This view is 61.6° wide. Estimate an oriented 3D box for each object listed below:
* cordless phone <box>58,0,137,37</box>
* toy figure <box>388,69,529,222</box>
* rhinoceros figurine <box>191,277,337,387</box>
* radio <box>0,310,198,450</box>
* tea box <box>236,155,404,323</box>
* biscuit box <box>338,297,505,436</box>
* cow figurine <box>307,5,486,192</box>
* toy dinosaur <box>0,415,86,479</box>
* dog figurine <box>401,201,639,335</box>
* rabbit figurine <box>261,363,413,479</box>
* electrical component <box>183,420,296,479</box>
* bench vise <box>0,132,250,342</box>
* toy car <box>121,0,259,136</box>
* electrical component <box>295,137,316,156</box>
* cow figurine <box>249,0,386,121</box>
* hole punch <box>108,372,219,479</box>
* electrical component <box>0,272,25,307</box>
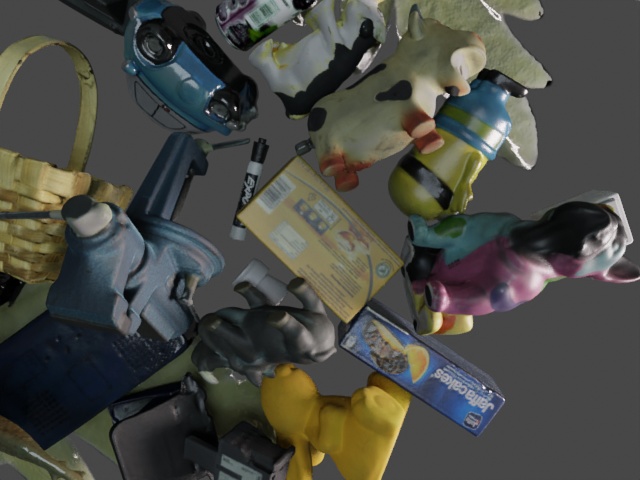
[{"bbox_3d":[-0.216,-0.327,0.567,0.146,0.089,0.184,30,86,-4],"label":"cordless phone"},{"bbox_3d":[0.146,-0.102,0.590,0.089,0.082,0.180,30,102,7],"label":"toy figure"},{"bbox_3d":[-0.069,0.107,0.593,0.190,0.073,0.112,-15,120,32],"label":"rhinoceros figurine"},{"bbox_3d":[-0.271,0.129,0.628,0.229,0.073,0.131,-36,96,3],"label":"radio"},{"bbox_3d":[-0.001,-0.002,0.600,0.098,0.068,0.169,-44,100,-3],"label":"tea box"},{"bbox_3d":[0.118,0.145,0.634,0.203,0.063,0.059,34,99,-5],"label":"biscuit box"},{"bbox_3d":[0.076,-0.148,0.550,0.195,0.085,0.127,-26,70,18],"label":"cow figurine"},{"bbox_3d":[-0.449,0.170,0.570,0.472,0.105,0.198,9,136,24],"label":"toy dinosaur"},{"bbox_3d":[0.204,0.026,0.561,0.219,0.191,0.108,-8,64,0],"label":"dog figurine"},{"bbox_3d":[0.006,0.212,0.635,0.173,0.122,0.162,24,108,11],"label":"rabbit figurine"},{"bbox_3d":[-0.092,0.249,0.604,0.119,0.048,0.074,13,104,25],"label":"electrical component"},{"bbox_3d":[-0.161,-0.017,0.515,0.129,0.223,0.240,2,59,21],"label":"bench vise"},{"bbox_3d":[-0.148,-0.169,0.577,0.103,0.109,0.161,-34,110,27],"label":"toy car"},{"bbox_3d":[0.021,-0.108,0.617,0.094,0.021,0.063,-25,98,3],"label":"electrical component"},{"bbox_3d":[0.016,-0.206,0.579,0.167,0.068,0.098,-32,103,8],"label":"cow figurine"},{"bbox_3d":[-0.188,0.235,0.646,0.116,0.092,0.142,-18,96,-27],"label":"hole punch"},{"bbox_3d":[-0.407,0.043,0.583,0.115,0.134,0.058,31,98,-6],"label":"electrical component"}]
